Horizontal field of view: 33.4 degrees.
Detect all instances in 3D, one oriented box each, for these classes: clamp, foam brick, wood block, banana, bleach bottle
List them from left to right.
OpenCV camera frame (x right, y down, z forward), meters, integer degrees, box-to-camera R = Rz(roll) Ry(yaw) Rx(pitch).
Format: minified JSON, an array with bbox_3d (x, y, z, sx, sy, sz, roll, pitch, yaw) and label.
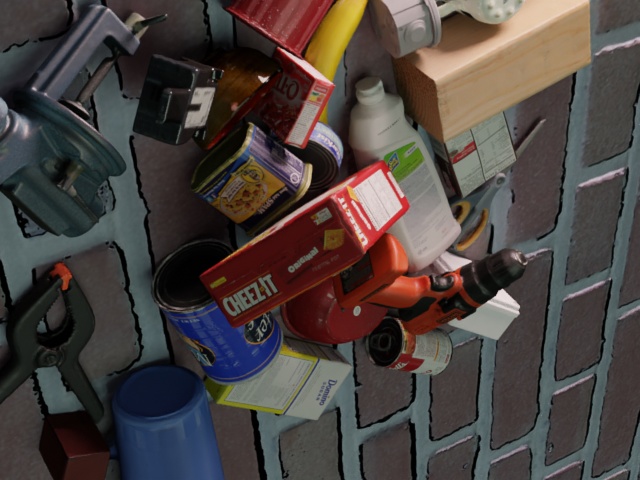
[{"bbox_3d":[-0.301,0.123,1.133,0.164,0.036,0.210,-7,123,-31],"label":"clamp"},{"bbox_3d":[-0.277,0.238,1.205,0.052,0.078,0.051,-1,120,-34],"label":"foam brick"},{"bbox_3d":[0.005,-0.174,1.132,0.069,0.037,0.198,-24,137,-45],"label":"banana"},{"bbox_3d":[0.092,-0.083,1.237,0.102,0.068,0.251,-43,133,-26],"label":"bleach bottle"},{"bbox_3d":[0.193,-0.206,1.198,0.206,0.091,0.090,-29,134,-15],"label":"wood block"}]

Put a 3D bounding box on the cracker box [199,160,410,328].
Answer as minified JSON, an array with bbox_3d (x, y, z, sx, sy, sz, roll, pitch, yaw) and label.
[{"bbox_3d":[-0.007,0.001,1.106,0.164,0.072,0.213,-31,-177,21],"label":"cracker box"}]

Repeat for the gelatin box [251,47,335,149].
[{"bbox_3d":[-0.031,-0.146,1.087,0.030,0.089,0.073,13,112,-38],"label":"gelatin box"}]

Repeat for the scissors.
[{"bbox_3d":[0.209,-0.074,1.358,0.096,0.016,0.202,10,115,-39],"label":"scissors"}]

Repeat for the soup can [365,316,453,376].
[{"bbox_3d":[0.119,0.142,1.417,0.102,0.069,0.068,15,112,-41],"label":"soup can"}]

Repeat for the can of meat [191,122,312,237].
[{"bbox_3d":[-0.073,-0.064,1.109,0.083,0.057,0.102,36,126,-24],"label":"can of meat"}]

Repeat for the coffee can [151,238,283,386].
[{"bbox_3d":[-0.112,0.081,1.187,0.102,0.103,0.140,-35,134,-9],"label":"coffee can"}]

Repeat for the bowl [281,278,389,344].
[{"bbox_3d":[0.034,0.073,1.317,0.161,0.055,0.162,-18,129,-23],"label":"bowl"}]

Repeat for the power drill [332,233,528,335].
[{"bbox_3d":[0.122,0.047,1.233,0.187,0.057,0.185,18,138,-40],"label":"power drill"}]

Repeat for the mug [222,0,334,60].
[{"bbox_3d":[-0.044,-0.238,1.022,0.117,0.093,0.081,32,97,-7],"label":"mug"}]

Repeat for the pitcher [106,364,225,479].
[{"bbox_3d":[-0.188,0.270,1.268,0.149,0.145,0.243,-28,131,-32],"label":"pitcher"}]

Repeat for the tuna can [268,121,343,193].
[{"bbox_3d":[-0.019,-0.092,1.142,0.086,0.033,0.086,9,142,7],"label":"tuna can"}]

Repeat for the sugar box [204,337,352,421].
[{"bbox_3d":[-0.050,0.169,1.336,0.175,0.048,0.093,18,110,-46],"label":"sugar box"}]

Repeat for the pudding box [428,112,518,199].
[{"bbox_3d":[0.186,-0.118,1.295,0.090,0.039,0.113,-35,137,-9],"label":"pudding box"}]
